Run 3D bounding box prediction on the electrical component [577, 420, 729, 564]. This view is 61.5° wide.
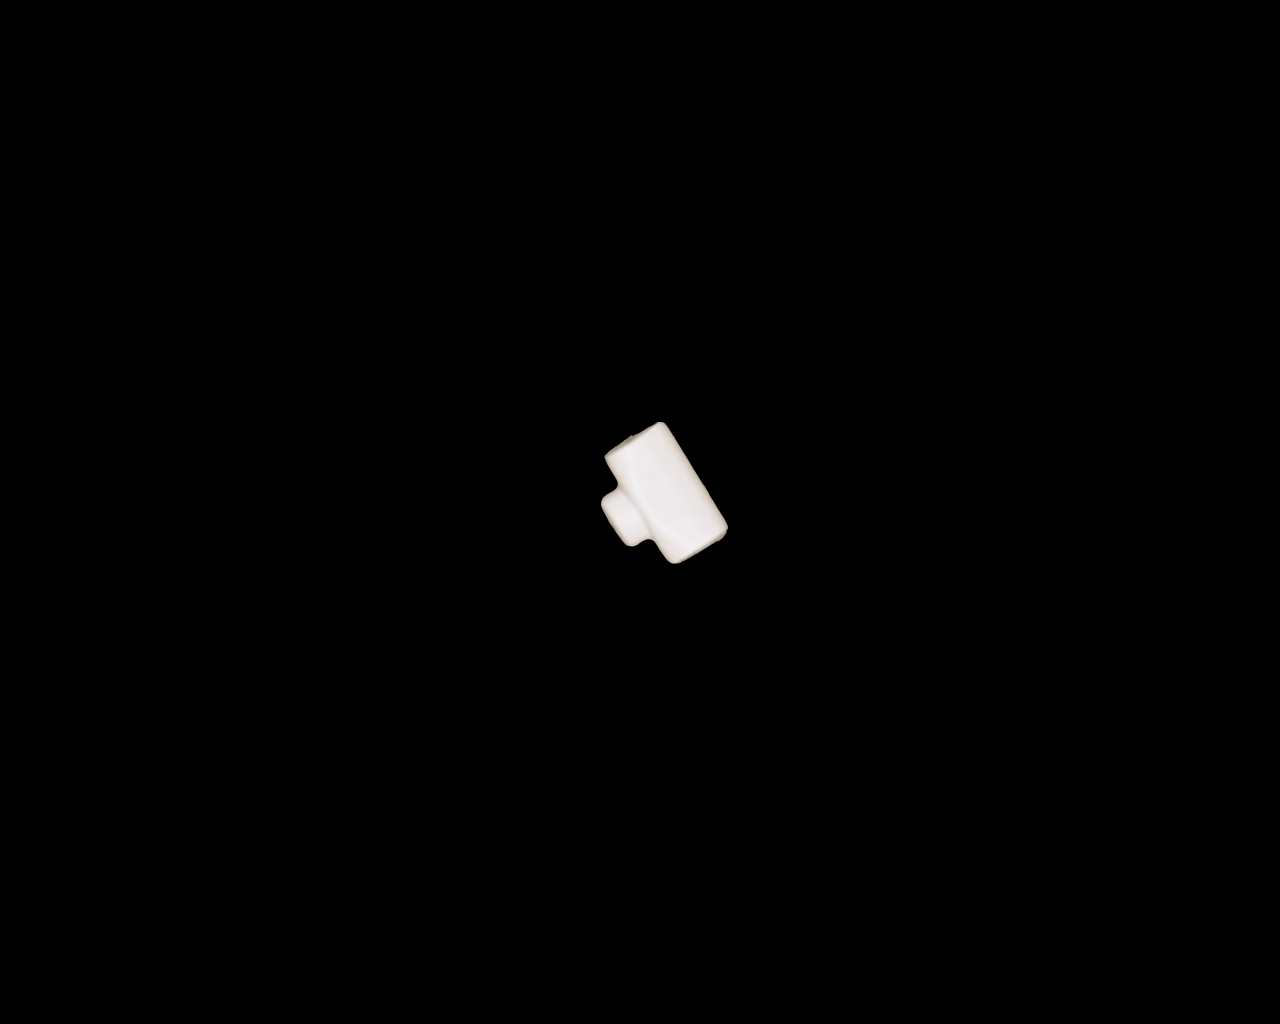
[{"bbox_3d":[0.001,-0.003,0.650,0.079,0.077,0.044,-32,4,2],"label":"electrical component"}]
